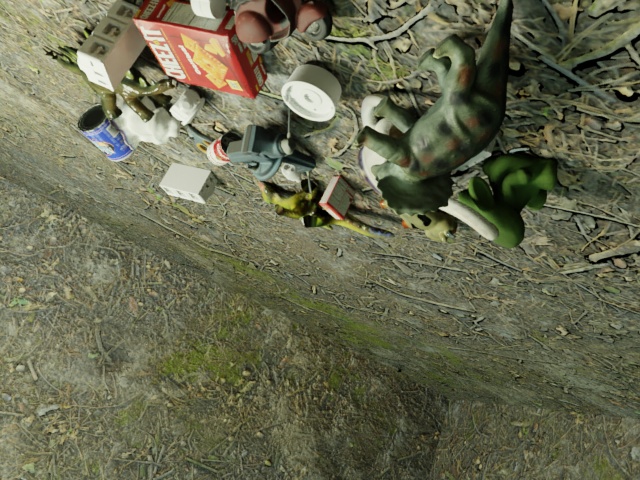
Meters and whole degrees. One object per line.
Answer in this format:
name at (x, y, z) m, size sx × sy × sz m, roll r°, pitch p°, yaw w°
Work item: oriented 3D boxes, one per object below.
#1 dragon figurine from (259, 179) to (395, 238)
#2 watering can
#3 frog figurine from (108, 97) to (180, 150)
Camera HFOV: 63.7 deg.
dragon figurine at (0.004, -0.073, 1.457) m, size 0.411 × 0.123 × 0.242 m, roll 25°, pitch 176°, yaw 2°
watering can at (0.183, -0.121, 0.986) m, size 0.349 × 0.105 × 0.222 m, roll 53°, pitch 165°, yaw 5°
frog figurine at (-0.433, -0.308, 1.319) m, size 0.159 × 0.125 × 0.135 m, roll -11°, pitch 119°, yaw 11°
